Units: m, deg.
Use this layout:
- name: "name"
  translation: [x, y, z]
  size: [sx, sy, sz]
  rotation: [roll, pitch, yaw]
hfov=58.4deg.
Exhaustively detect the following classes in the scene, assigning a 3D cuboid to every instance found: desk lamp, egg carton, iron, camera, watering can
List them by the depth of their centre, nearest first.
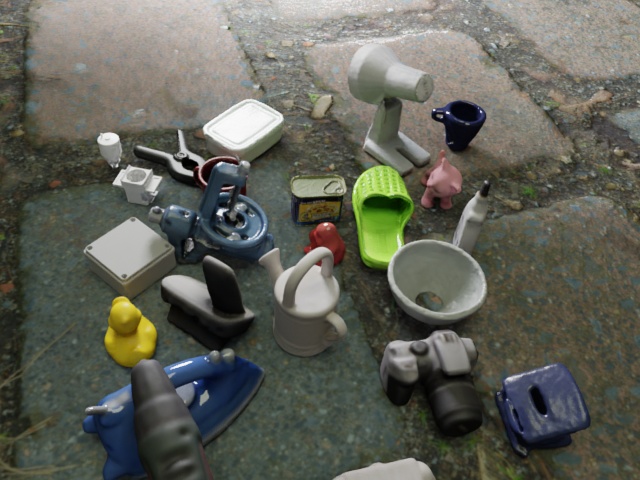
- name: "egg carton"
  translation: [0.085, 0.342, 0.732]
  size: [0.150, 0.069, 0.107]
  rotation: [-8, 50, -13]
- name: "iron"
  translation: [-0.188, 0.207, 0.776]
  size: [0.259, 0.141, 0.118]
  rotation: [-25, 55, -25]
- name: "camera"
  translation: [0.174, 0.210, 0.839]
  size: [0.143, 0.101, 0.136]
  rotation: [-4, 49, -10]
- name: "watering can"
  translation: [-0.027, 0.082, 0.870]
  size: [0.172, 0.194, 0.101]
  rotation: [21, 49, 13]
- name: "desk lamp"
  translation: [0.153, -0.282, 1.202]
  size: [0.118, 0.213, 0.202]
  rotation: [-31, 58, -29]

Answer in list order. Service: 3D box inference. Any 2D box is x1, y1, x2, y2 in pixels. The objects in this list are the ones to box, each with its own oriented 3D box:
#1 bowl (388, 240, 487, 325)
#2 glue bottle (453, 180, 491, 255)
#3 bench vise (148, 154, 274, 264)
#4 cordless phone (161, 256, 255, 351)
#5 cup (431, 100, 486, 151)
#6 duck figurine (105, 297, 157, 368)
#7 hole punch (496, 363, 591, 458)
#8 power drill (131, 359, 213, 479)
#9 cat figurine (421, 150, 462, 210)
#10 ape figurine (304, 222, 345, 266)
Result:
- name: "bowl"
  translation: [0.192, 0.084, 0.972]
  size: [0.167, 0.075, 0.167]
  rotation: [3, 48, -3]
- name: "glue bottle"
  translation: [0.275, -0.039, 1.025]
  size: [0.037, 0.173, 0.078]
  rotation: [13, 48, 6]
- name: "bench vise"
  translation: [-0.179, -0.041, 0.946]
  size: [0.208, 0.220, 0.121]
  rotation: [-8, 49, -13]
- name: "cordless phone"
  translation: [-0.175, 0.070, 0.871]
  size: [0.147, 0.185, 0.094]
  rotation: [25, 50, 16]
- name: "cup"
  translation: [0.298, -0.248, 1.267]
  size: [0.117, 0.095, 0.091]
  rotation: [7, 48, 0]
- name: "duck figurine"
  translation: [-0.291, 0.134, 0.868]
  size: [0.078, 0.086, 0.104]
  rotation: [-16, 52, -19]
- name: "hole punch"
  translation: [0.320, 0.244, 0.831]
  size: [0.101, 0.091, 0.108]
  rotation: [-3, 49, -9]
- name: "power drill"
  translation: [-0.164, 0.279, 0.669]
  size: [0.076, 0.208, 0.229]
  rotation: [-19, 53, -21]
- name: "cat figurine"
  translation: [0.243, -0.123, 1.134]
  size: [0.067, 0.118, 0.128]
  rotation: [6, 48, 0]
- name: "ape figurine"
  translation: [0.009, 0.004, 1.013]
  size: [0.076, 0.092, 0.078]
  rotation: [7, 48, 1]
